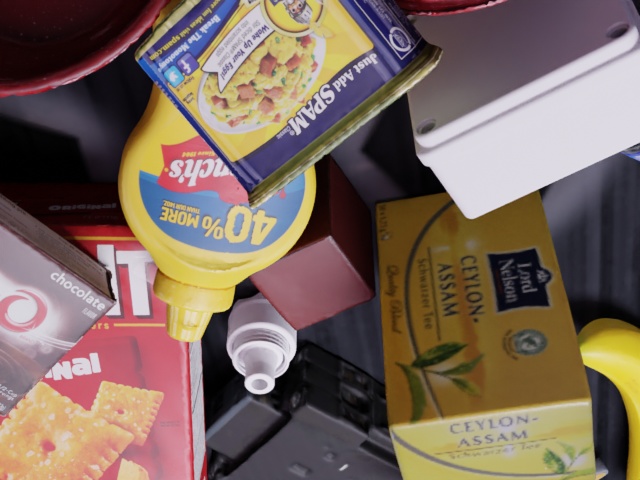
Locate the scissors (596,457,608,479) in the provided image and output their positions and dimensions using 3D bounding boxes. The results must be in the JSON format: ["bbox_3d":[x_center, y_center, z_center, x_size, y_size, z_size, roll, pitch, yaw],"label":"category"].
[{"bbox_3d":[0.112,0.189,0.725,0.201,0.016,0.096,-12,155,-31],"label":"scissors"}]

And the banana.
[{"bbox_3d":[0.206,0.110,0.701,0.070,0.037,0.197,-30,125,9],"label":"banana"}]

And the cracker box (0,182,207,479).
[{"bbox_3d":[-0.153,0.076,0.627,0.164,0.072,0.214,0,115,0],"label":"cracker box"}]

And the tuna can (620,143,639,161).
[{"bbox_3d":[0.177,-0.076,0.519,0.033,0.086,0.086,21,127,-15],"label":"tuna can"}]

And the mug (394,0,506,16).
[{"bbox_3d":[0.065,-0.159,0.455,0.117,0.093,0.081,-31,128,-16],"label":"mug"}]

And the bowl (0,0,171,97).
[{"bbox_3d":[-0.128,-0.135,0.460,0.162,0.162,0.055,-2,174,2],"label":"bowl"}]

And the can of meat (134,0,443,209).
[{"bbox_3d":[-0.015,-0.077,0.444,0.102,0.057,0.084,-37,99,22],"label":"can of meat"}]

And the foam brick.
[{"bbox_3d":[-0.004,0.001,0.590,0.053,0.078,0.051,-24,125,19],"label":"foam brick"}]

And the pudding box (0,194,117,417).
[{"bbox_3d":[-0.172,0.024,0.528,0.090,0.039,0.113,-44,123,13],"label":"pudding box"}]

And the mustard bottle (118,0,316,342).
[{"bbox_3d":[-0.047,-0.041,0.521,0.096,0.058,0.192,11,104,-13],"label":"mustard bottle"}]
